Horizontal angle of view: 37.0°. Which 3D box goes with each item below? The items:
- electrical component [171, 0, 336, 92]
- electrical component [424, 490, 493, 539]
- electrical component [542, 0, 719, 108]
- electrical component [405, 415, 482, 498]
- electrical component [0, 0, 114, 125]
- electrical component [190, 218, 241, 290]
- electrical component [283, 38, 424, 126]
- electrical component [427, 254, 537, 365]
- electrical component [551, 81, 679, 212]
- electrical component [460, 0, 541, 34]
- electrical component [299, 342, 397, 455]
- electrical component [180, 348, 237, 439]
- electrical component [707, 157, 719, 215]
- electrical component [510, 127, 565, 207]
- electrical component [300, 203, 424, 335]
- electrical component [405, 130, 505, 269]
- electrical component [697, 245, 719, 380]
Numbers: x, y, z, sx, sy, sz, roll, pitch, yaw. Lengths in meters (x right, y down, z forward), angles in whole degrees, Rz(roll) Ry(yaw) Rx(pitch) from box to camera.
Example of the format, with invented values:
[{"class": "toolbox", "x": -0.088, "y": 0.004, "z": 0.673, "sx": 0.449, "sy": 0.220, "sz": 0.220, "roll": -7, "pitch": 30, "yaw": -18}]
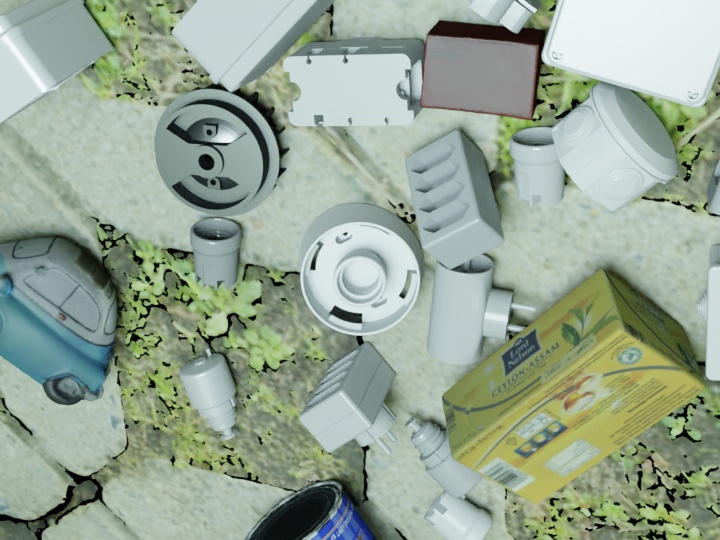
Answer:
[{"class": "electrical component", "x": -0.065, "y": -0.183, "z": 0.741, "sx": 0.057, "sy": 0.078, "sz": 0.113, "roll": 47, "pitch": 117, "yaw": -4}, {"class": "electrical component", "x": 0.082, "y": 0.209, "z": 0.900, "sx": 0.046, "sy": 0.040, "sz": 0.040, "roll": 38, "pitch": 118, "yaw": 4}, {"class": "electrical component", "x": 0.185, "y": -0.173, "z": 0.687, "sx": 0.109, "sy": 0.056, "sz": 0.108, "roll": 18, "pitch": 117, "yaw": 7}, {"class": "electrical component", "x": 0.068, "y": 0.150, "z": 0.876, "sx": 0.078, "sy": 0.040, "sz": 0.040, "roll": 45, "pitch": 117, "yaw": -7}, {"class": "electrical component", "x": -0.243, "y": -0.155, "z": 0.785, "sx": 0.078, "sy": 0.113, "sz": 0.057, "roll": -27, "pitch": 107, "yaw": 25}, {"class": "electrical component", "x": -0.115, "y": -0.012, "z": 0.856, "sx": 0.040, "sy": 0.040, "sz": 0.046, "roll": 11, "pitch": 122, "yaw": 11}, {"class": "electrical component", "x": -0.001, "y": -0.133, "z": 0.758, "sx": 0.089, "sy": 0.055, "sz": 0.050, "roll": 2, "pitch": 114, "yaw": 15}, {"class": "electrical component", "x": 0.093, "y": 0.031, "z": 0.813, "sx": 0.079, "sy": 0.044, "sz": 0.077, "roll": 10, "pitch": 116, "yaw": 11}, {"class": "electrical component", "x": 0.171, "y": -0.083, "z": 0.720, "sx": 0.080, "sy": 0.080, "sz": 0.051, "roll": 46, "pitch": 123, "yaw": -7}, {"class": "electrical component", "x": 0.090, "y": -0.202, "z": 0.701, "sx": 0.078, "sy": 0.058, "sz": 0.057, "roll": 36, "pitch": 121, "yaw": -2}, {"class": "electrical component", "x": 0.003, "y": 0.114, "z": 0.854, "sx": 0.047, "sy": 0.083, "sz": 0.075, "roll": -35, "pitch": 101, "yaw": 26}, {"class": "electrical component", "x": -0.124, "y": 0.107, "z": 0.911, "sx": 0.040, "sy": 0.040, "sz": 0.078, "roll": -11, "pitch": 110, "yaw": 20}, {"class": "electrical component", "x": 0.283, "y": -0.051, "z": 0.718, "sx": 0.089, "sy": 0.050, "sz": 0.055, "roll": 17, "pitch": 117, "yaw": 8}, {"class": "electrical component", "x": 0.127, "y": -0.073, "z": 0.760, "sx": 0.040, "sy": 0.040, "sz": 0.046, "roll": 1, "pitch": 119, "yaw": 15}, {"class": "electrical component", "x": 0.000, "y": 0.000, "z": 0.828, "sx": 0.099, "sy": 0.064, "sz": 0.099, "roll": 1, "pitch": 108, "yaw": 2}, {"class": "electrical component", "x": 0.077, "y": -0.042, "z": 0.773, "sx": 0.047, "sy": 0.083, "sz": 0.076, "roll": -27, "pitch": 142, "yaw": 25}, {"class": "electrical component", "x": 0.289, "y": 0.029, "z": 0.754, "sx": 0.100, "sy": 0.048, "sz": 0.099, "roll": 0, "pitch": 114, "yaw": 16}]
